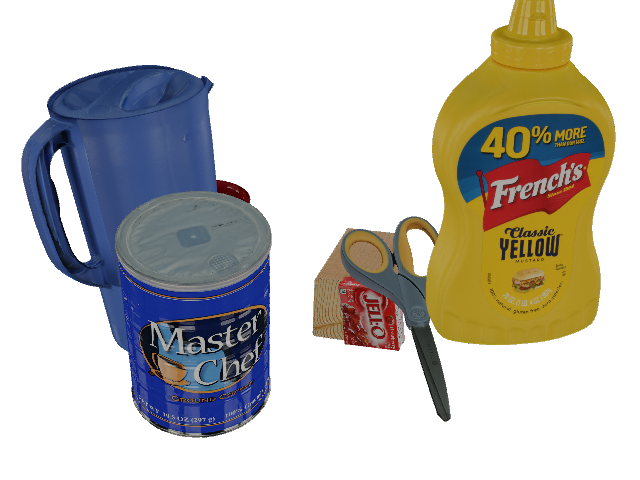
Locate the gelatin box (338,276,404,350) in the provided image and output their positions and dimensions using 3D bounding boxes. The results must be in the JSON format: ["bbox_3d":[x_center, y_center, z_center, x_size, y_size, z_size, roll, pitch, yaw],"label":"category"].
[{"bbox_3d":[0.064,0.090,1.326,0.073,0.089,0.030,5,29,22],"label":"gelatin box"}]

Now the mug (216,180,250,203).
[{"bbox_3d":[-0.130,-0.006,1.112,0.117,0.081,0.093,-12,32,-24],"label":"mug"}]

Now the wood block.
[{"bbox_3d":[0.058,0.061,1.532,0.091,0.090,0.206,7,22,11],"label":"wood block"}]

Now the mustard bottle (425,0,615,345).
[{"bbox_3d":[0.108,-0.038,0.575,0.096,0.192,0.058,-3,27,-5],"label":"mustard bottle"}]

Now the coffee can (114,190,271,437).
[{"bbox_3d":[-0.085,0.051,0.742,0.103,0.140,0.103,1,37,-1],"label":"coffee can"}]

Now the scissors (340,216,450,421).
[{"bbox_3d":[0.059,0.055,0.859,0.096,0.201,0.016,6,-43,2],"label":"scissors"}]

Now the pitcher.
[{"bbox_3d":[-0.156,-0.019,0.926,0.149,0.243,0.145,-5,27,2],"label":"pitcher"}]
